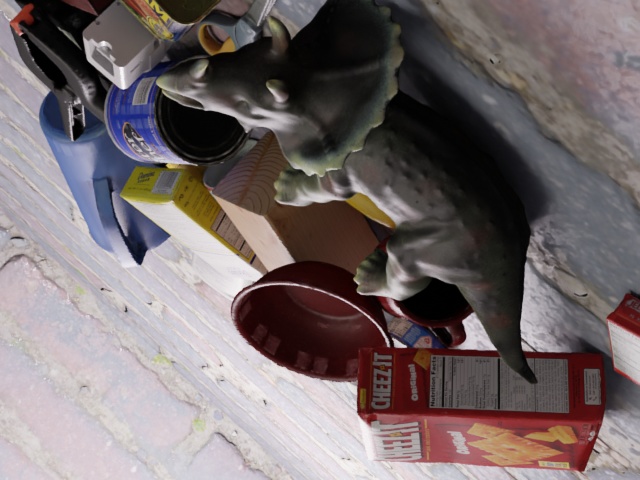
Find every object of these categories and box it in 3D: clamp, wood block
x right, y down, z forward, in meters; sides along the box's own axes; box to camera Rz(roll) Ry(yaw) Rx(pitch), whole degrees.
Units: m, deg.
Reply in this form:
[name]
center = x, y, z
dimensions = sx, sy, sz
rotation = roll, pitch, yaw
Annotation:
[clamp]
center = -0.247, -0.157, 1.115
dimensions = 0.165, 0.036, 0.210
rotation = 20, 154, 30
[wood block]
center = -0.008, 0.001, 1.078
dimensions = 0.090, 0.090, 0.206
rotation = 24, 156, 46

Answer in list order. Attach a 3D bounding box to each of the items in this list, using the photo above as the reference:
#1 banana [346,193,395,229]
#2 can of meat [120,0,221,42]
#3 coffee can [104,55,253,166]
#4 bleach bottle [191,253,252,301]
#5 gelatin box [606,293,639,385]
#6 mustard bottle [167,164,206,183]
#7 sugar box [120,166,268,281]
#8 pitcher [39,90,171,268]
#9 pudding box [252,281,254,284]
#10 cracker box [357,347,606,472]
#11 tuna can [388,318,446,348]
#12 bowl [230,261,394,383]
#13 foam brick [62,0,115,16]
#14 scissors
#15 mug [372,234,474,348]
[banana]
center = 0.008, -0.081, 0.933
dimensions = 0.070, 0.037, 0.197
rotation = 22, 154, 52
[can of meat]
center = -0.135, -0.218, 0.884
dimensions = 0.102, 0.057, 0.084
rotation = 46, 165, -11
[coffee can]
center = -0.139, -0.125, 1.038
dimensions = 0.102, 0.102, 0.141
rotation = 50, 161, -24
[bleach bottle]
center = -0.109, 0.003, 1.360
dimensions = 0.102, 0.068, 0.251
rotation = 35, 160, 2
[gelatin box]
center = 0.258, 0.087, 0.806
dimensions = 0.073, 0.030, 0.089
rotation = 32, 161, 34
[mustard bottle]
center = -0.164, -0.116, 1.189
dimensions = 0.191, 0.058, 0.096
rotation = 43, 164, -6
[sugar box]
center = -0.126, -0.016, 1.176
dimensions = 0.094, 0.048, 0.176
rotation = 8, 157, 45
[pitcher]
center = -0.265, -0.087, 1.355
dimensions = 0.149, 0.145, 0.243
rotation = 32, 158, 26
[pudding box]
center = -0.017, 0.074, 1.289
dimensions = 0.089, 0.039, 0.114
rotation = -1, -158, -45
[cracker box]
center = 0.145, 0.160, 0.985
dimensions = 0.214, 0.072, 0.164
rotation = 1, 153, 7
[tuna can]
center = 0.109, 0.125, 1.220
dimensions = 0.086, 0.033, 0.086
rotation = 38, 162, 14
[bowl]
center = -0.001, 0.069, 1.014
dimensions = 0.162, 0.055, 0.162
rotation = 13, 144, 10
[foam brick]
center = -0.223, -0.253, 0.998
dimensions = 0.078, 0.051, 0.053
rotation = 29, 160, 38
[scissors]
center = -0.047, -0.164, 0.888
dimensions = 0.096, 0.016, 0.202
rotation = 47, 163, -21
[mug]
center = 0.095, 0.041, 0.940
dimensions = 0.117, 0.093, 0.082
rotation = 62, 166, -4
